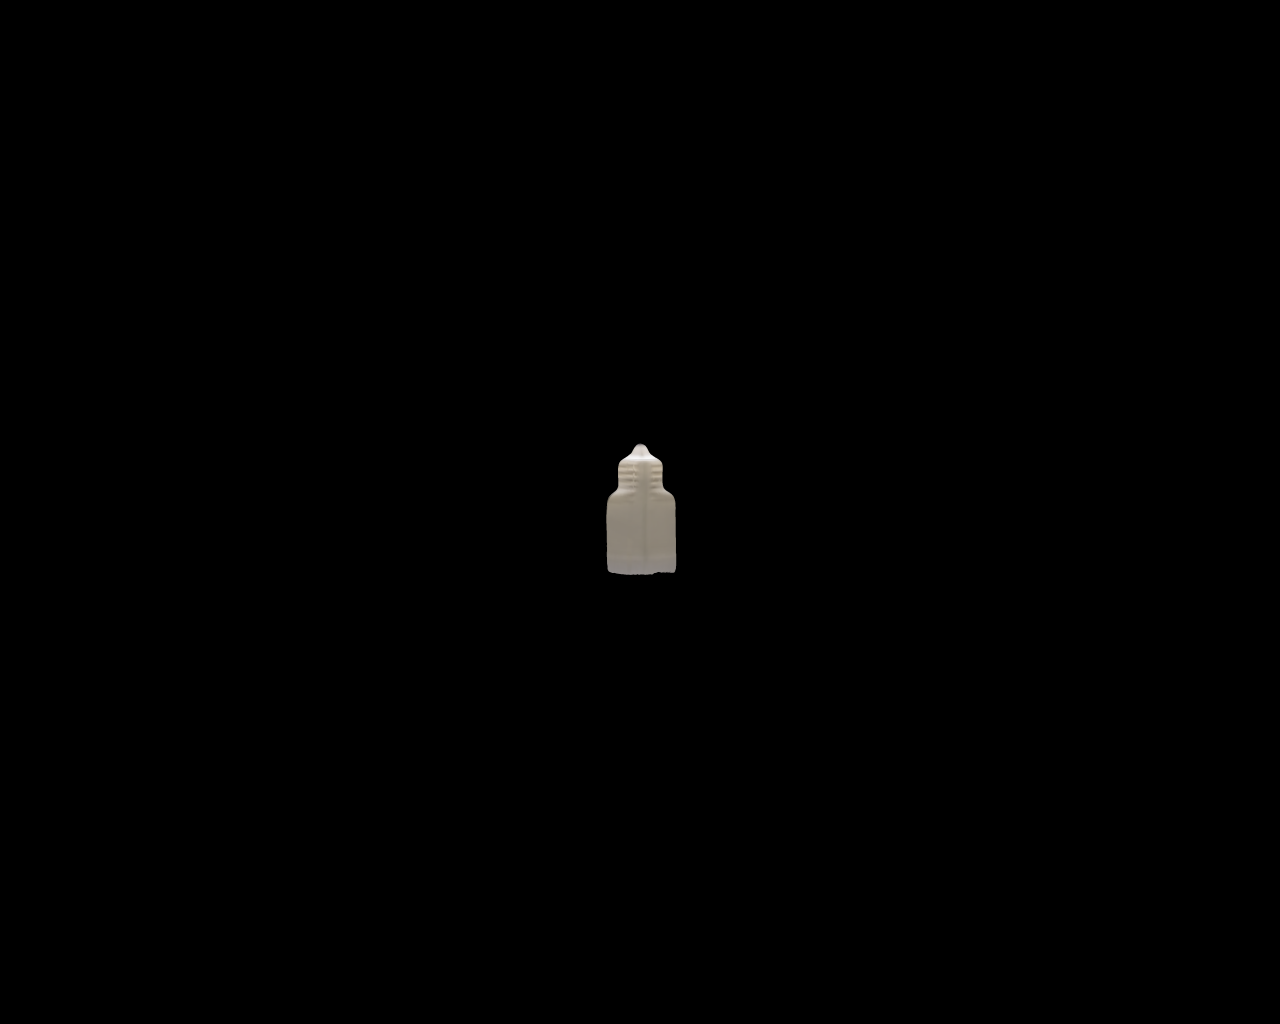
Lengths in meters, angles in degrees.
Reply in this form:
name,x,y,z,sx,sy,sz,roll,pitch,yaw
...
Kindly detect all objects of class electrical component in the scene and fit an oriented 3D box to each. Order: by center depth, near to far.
name,x,y,z,sx,sy,sz,roll,pitch,yaw
electrical component,0.001,-0.003,0.650,0.043,0.081,0.043,0,4,0
